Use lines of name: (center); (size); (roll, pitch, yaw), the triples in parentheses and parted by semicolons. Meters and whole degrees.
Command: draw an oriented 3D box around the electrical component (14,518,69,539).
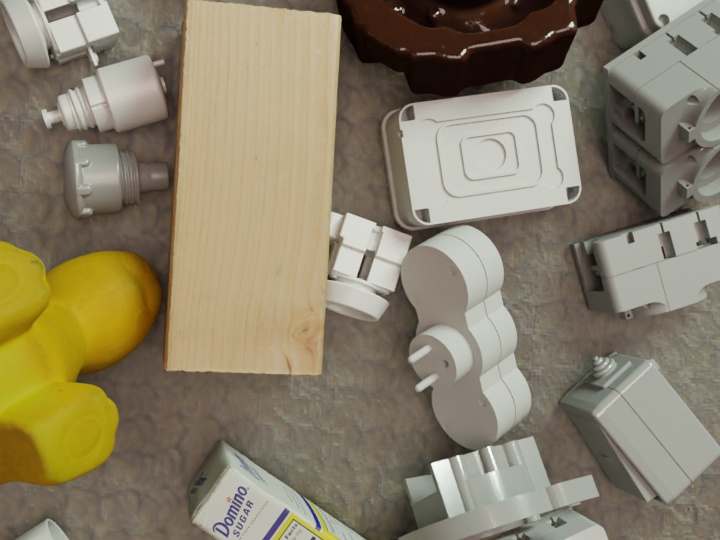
electrical component: (-0.198, 0.203, 0.641); (0.077, 0.044, 0.079); (-33, 96, -9)

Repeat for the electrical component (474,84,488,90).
electrical component: (0.095, -0.148, 0.696); (0.081, 0.043, 0.043); (-35, 97, -9)

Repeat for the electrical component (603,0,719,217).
electrical component: (0.251, -0.126, 0.688); (0.186, 0.105, 0.060); (-34, 54, -9)

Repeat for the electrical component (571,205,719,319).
electrical component: (0.196, -0.003, 0.713); (0.089, 0.050, 0.055); (-17, 93, -10)

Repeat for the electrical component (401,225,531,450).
electrical component: (0.055, 0.049, 0.661); (0.074, 0.052, 0.138); (-29, 112, -40)

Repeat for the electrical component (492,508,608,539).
electrical component: (0.134, 0.244, 0.697); (0.089, 0.062, 0.150); (-22, 94, -10)

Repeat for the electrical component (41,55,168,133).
electrical component: (-0.152, -0.102, 0.650); (0.078, 0.040, 0.040); (-18, 94, -10)

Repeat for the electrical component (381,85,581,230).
electrical component: (0.075, -0.071, 0.685); (0.113, 0.057, 0.078); (-9, 92, -11)

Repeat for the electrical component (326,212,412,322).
electrical component: (0.000, 0.000, 0.678); (0.066, 0.048, 0.055); (20, 79, -11)

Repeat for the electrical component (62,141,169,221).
electrical component: (-0.148, -0.055, 0.650); (0.062, 0.048, 0.048); (-4, 91, -17)

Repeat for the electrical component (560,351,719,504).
electrical component: (0.176, 0.099, 0.704); (0.061, 0.062, 0.096); (-41, 98, -8)

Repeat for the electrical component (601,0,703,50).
electrical component: (0.216, -0.204, 0.712); (0.113, 0.057, 0.078); (-25, 95, -10)

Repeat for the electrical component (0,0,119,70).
electrical component: (-0.180, -0.149, 0.642); (0.055, 0.048, 0.066); (-24, 95, -18)
